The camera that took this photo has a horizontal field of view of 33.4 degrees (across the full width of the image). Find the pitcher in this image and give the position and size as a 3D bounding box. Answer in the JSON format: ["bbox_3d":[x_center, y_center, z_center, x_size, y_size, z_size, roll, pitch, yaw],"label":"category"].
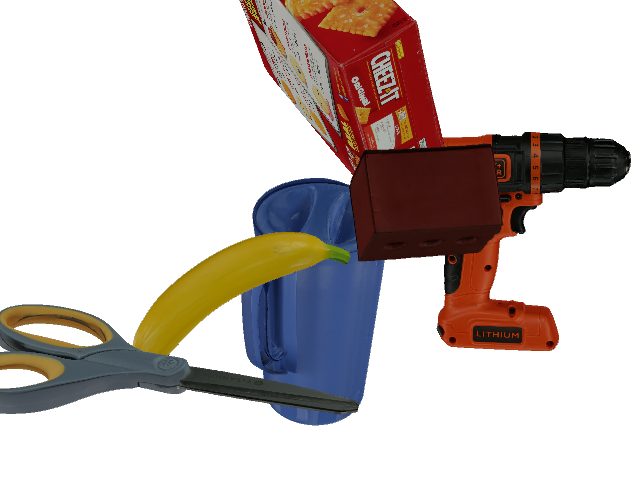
[{"bbox_3d":[-0.010,0.073,1.077,0.149,0.243,0.145,-3,35,-8],"label":"pitcher"}]

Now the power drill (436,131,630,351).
[{"bbox_3d":[0.170,-0.001,0.923,0.184,0.188,0.057,1,13,12],"label":"power drill"}]

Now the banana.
[{"bbox_3d":[-0.075,0.041,0.826,0.198,0.069,0.037,-27,34,10],"label":"banana"}]

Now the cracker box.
[{"bbox_3d":[0.008,-0.152,0.840,0.072,0.214,0.164,-30,-39,-7],"label":"cracker box"}]

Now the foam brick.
[{"bbox_3d":[0.060,-0.021,0.623,0.078,0.051,0.053,-4,-20,-10],"label":"foam brick"}]

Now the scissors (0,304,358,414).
[{"bbox_3d":[-0.092,0.072,0.519,0.202,0.016,0.096,15,29,27],"label":"scissors"}]
